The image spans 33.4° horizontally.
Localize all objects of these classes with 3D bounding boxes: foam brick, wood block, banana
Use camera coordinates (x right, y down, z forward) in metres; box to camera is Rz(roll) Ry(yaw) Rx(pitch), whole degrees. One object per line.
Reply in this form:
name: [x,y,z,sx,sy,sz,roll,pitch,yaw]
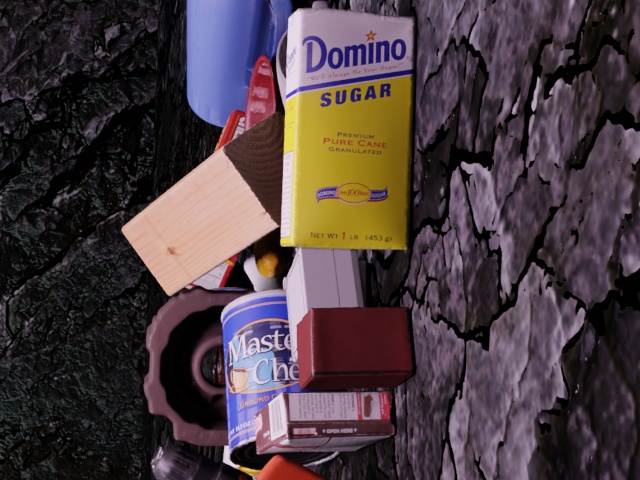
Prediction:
foam brick: [0.025,0.081,0.795,0.053,0.078,0.051,126,142,-67]
wood block: [-0.097,-0.032,1.056,0.207,0.090,0.091,-30,97,48]
banana: [-0.055,-0.004,1.173,0.198,0.037,0.069,-95,-1,-58]

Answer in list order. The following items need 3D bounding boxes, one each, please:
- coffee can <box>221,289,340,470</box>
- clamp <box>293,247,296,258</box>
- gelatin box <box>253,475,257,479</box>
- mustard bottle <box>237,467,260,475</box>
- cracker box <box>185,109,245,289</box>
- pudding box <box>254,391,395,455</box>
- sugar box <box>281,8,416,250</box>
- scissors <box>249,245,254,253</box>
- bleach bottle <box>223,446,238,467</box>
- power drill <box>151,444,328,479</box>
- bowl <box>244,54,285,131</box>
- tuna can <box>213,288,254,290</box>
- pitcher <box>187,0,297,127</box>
coffee can: [-0.037,0.130,0.985,0.103,0.102,0.140,115,153,-58]
clamp: [-0.007,0.001,1.021,0.172,0.039,0.120,128,147,-58]
gelatin box: [-0.046,0.264,1.029,0.073,0.089,0.030,-105,21,-51]
mustard bottle: [-0.071,0.313,1.113,0.058,0.096,0.191,-168,81,-76]
cracker box: [-0.115,-0.038,1.292,0.214,0.072,0.164,122,167,-68]
pudding box: [0.001,0.147,0.856,0.114,0.090,0.039,132,136,-68]
sugar box: [0.021,-0.081,0.800,0.048,0.093,0.176,-175,87,-76]
scissors: [-0.082,-0.012,1.367,0.202,0.016,0.096,-120,36,-65]
bleach bottle: [-0.088,0.287,1.259,0.251,0.068,0.102,105,162,-49]
power drill: [-0.047,0.222,0.901,0.057,0.184,0.188,-63,11,-20]
bowl: [-0.040,-0.113,1.129,0.162,0.055,0.162,-178,90,-76]
tuna can: [-0.106,0.082,1.309,0.086,0.086,0.034,137,135,-71]
pitcher: [-0.089,-0.240,1.222,0.243,0.145,0.149,102,-171,-49]
